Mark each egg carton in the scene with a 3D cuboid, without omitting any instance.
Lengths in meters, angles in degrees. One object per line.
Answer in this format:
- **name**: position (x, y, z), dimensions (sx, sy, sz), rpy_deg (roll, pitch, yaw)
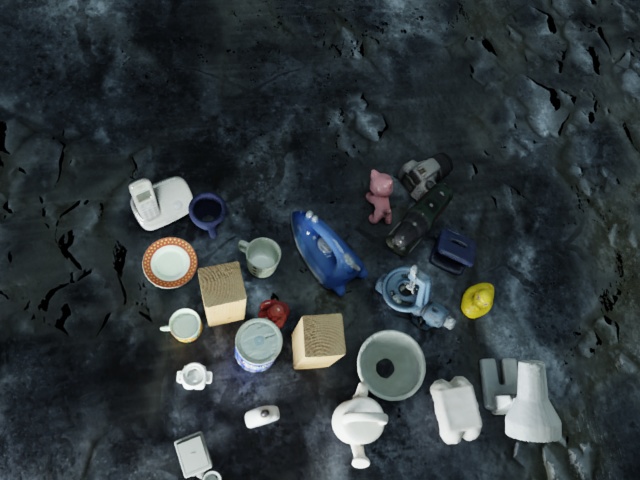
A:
- **egg carton**: position (0.324, 0.405, 1.367), dimensions (0.107, 0.069, 0.150), rpy_deg (-8, 72, -12)

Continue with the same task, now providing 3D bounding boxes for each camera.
- **camera**: position (0.306, -0.173, 1.553), dimensions (0.137, 0.100, 0.143), rpy_deg (-32, 79, -18)

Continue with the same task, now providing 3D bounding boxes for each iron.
- **iron**: position (0.013, 0.005, 1.418), dimensions (0.119, 0.141, 0.258), rpy_deg (-36, 80, -19)

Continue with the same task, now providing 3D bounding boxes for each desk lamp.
- **desk lamp**: position (0.462, 0.364, 1.328), dimensions (0.118, 0.213, 0.203), rpy_deg (0, 71, -9)

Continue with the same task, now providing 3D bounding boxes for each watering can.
- **watering can**: position (0.094, 0.405, 1.261), dimensions (0.101, 0.194, 0.173), rpy_deg (-14, 73, -14)

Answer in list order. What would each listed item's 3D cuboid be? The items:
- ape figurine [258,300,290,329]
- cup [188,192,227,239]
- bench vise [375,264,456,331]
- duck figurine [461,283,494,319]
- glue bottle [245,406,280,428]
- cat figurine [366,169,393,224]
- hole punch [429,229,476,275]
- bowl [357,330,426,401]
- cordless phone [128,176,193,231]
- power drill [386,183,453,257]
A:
- **ape figurine**: position (-0.106, 0.173, 1.364), dimensions (0.076, 0.092, 0.078), rpy_deg (-14, 73, -14)
- **cup**: position (-0.273, -0.049, 1.413), dimensions (0.092, 0.095, 0.117), rpy_deg (-13, 73, -14)
- **bench vise**: position (0.247, 0.126, 1.373), dimensions (0.207, 0.219, 0.121), rpy_deg (21, 69, -2)
- **duck figurine**: position (0.415, 0.148, 1.465), dimensions (0.077, 0.086, 0.105), rpy_deg (43, 70, 7)
- **glue bottle**: position (-0.122, 0.381, 1.244), dimensions (0.078, 0.173, 0.037), rpy_deg (-12, 73, -13)
- **cat figurine**: position (0.164, -0.118, 1.500), dimensions (0.067, 0.117, 0.128), rpy_deg (-6, 72, -11)
- **hole punch**: position (0.351, 0.023, 1.496), dimensions (0.108, 0.091, 0.101), rpy_deg (24, 68, -1)
- **bowl**: position (0.164, 0.303, 1.373), dimensions (0.167, 0.074, 0.167), rpy_deg (3, 70, -8)
- **cordless phone**: position (-0.381, -0.109, 1.368), dimensions (0.148, 0.185, 0.094), rpy_deg (-31, 78, -18)
- **power drill**: position (0.238, -0.037, 1.435), dimensions (0.075, 0.208, 0.230), rpy_deg (40, 69, 6)
